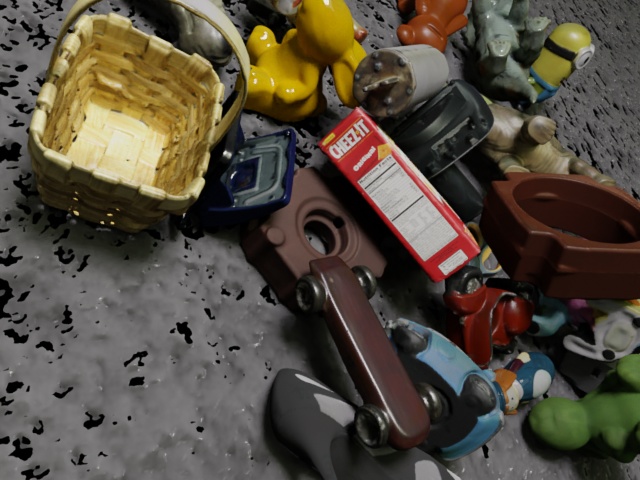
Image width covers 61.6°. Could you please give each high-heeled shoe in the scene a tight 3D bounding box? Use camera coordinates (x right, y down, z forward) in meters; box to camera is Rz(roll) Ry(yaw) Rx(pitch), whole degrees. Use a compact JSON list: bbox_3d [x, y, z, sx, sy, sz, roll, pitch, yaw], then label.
[{"bbox_3d":[0.053,0.214,0.554,0.248,0.086,0.145,31,17,-39],"label":"high-heeled shoe"}]

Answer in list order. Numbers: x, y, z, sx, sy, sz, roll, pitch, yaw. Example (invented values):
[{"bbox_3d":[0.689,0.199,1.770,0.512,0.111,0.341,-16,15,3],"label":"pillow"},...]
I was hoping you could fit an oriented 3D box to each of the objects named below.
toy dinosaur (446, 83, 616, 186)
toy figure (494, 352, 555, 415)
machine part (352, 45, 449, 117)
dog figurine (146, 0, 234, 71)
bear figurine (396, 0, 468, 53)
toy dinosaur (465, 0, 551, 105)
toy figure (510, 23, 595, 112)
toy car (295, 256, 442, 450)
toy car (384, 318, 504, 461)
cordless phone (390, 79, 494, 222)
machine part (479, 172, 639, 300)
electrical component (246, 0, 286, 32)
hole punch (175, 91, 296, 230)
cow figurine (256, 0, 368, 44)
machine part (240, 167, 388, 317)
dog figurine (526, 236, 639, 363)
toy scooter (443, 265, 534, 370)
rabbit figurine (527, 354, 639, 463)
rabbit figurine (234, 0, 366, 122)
[{"bbox_3d":[0.306,-0.158,0.860,0.471,0.105,0.199,34,19,-19],"label":"toy dinosaur"},{"bbox_3d":[0.243,0.185,0.684,0.154,0.058,0.064,-14,76,-39],"label":"toy figure"},{"bbox_3d":[0.106,-0.204,0.676,0.079,0.079,0.243,50,32,0],"label":"machine part"},{"bbox_3d":[-0.194,-0.302,0.655,0.172,0.121,0.190,-5,83,0],"label":"dog figurine"},{"bbox_3d":[0.186,-0.368,0.945,0.120,0.132,0.196,30,69,-15],"label":"bear figurine"},{"bbox_3d":[0.326,-0.329,0.956,0.131,0.192,0.405,1,60,15],"label":"toy dinosaur"},{"bbox_3d":[0.434,-0.326,1.025,0.089,0.180,0.082,31,49,-13],"label":"toy figure"},{"bbox_3d":[0.042,0.107,0.530,0.089,0.053,0.202,-11,63,-37],"label":"toy car"},{"bbox_3d":[0.125,0.155,0.606,0.162,0.109,0.103,44,25,10],"label":"toy car"},{"bbox_3d":[0.203,-0.121,0.779,0.184,0.146,0.089,47,26,-11],"label":"cordless phone"},{"bbox_3d":[0.331,-0.009,0.716,0.201,0.087,0.202,2,32,-7],"label":"machine part"},{"bbox_3d":[-0.079,-0.350,0.798,0.063,0.021,0.094,21,55,-23],"label":"electrical component"},{"bbox_3d":[-0.089,-0.076,0.574,0.092,0.116,0.142,25,51,-32],"label":"hole punch"},{"bbox_3d":[-0.017,-0.328,0.750,0.127,0.085,0.195,47,18,12],"label":"cow figurine"},{"bbox_3d":[-0.001,-0.002,0.630,0.179,0.056,0.179,17,56,-27],"label":"machine part"},{"bbox_3d":[0.398,0.064,0.797,0.192,0.108,0.219,21,35,27],"label":"dog figurine"},{"bbox_3d":[0.216,0.110,0.697,0.183,0.075,0.135,14,79,-42],"label":"toy scooter"},{"bbox_3d":[0.354,0.224,0.691,0.159,0.170,0.121,52,31,-60],"label":"rabbit figurine"},{"bbox_3d":[-0.012,-0.225,0.673,0.162,0.173,0.122,28,48,-13],"label":"rabbit figurine"}]
